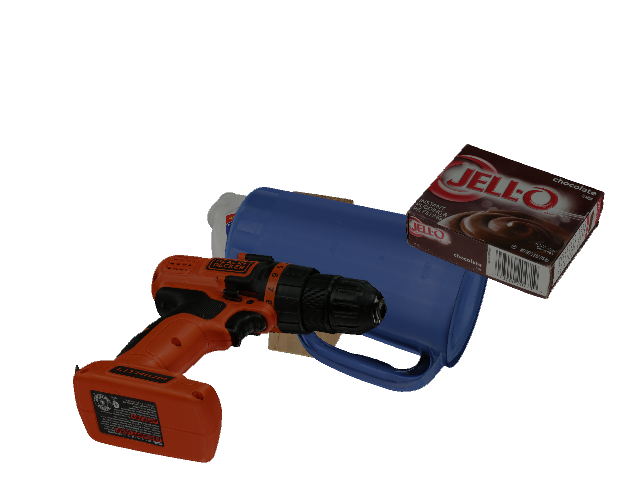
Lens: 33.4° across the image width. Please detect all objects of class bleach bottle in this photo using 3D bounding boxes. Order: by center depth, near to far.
[{"bbox_3d":[-0.087,0.009,1.232,0.102,0.068,0.251,-7,29,-15],"label":"bleach bottle"}]

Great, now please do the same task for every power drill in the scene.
[{"bbox_3d":[-0.065,0.073,0.737,0.185,0.057,0.187,4,28,24],"label":"power drill"}]

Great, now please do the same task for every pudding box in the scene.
[{"bbox_3d":[0.131,-0.016,0.758,0.114,0.039,0.089,24,51,24],"label":"pudding box"}]

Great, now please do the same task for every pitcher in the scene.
[{"bbox_3d":[0.031,0.036,1.023,0.243,0.145,0.149,15,20,19],"label":"pitcher"}]

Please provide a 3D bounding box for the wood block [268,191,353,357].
[{"bbox_3d":[-0.014,0.047,1.475,0.090,0.206,0.090,9,22,10],"label":"wood block"}]
